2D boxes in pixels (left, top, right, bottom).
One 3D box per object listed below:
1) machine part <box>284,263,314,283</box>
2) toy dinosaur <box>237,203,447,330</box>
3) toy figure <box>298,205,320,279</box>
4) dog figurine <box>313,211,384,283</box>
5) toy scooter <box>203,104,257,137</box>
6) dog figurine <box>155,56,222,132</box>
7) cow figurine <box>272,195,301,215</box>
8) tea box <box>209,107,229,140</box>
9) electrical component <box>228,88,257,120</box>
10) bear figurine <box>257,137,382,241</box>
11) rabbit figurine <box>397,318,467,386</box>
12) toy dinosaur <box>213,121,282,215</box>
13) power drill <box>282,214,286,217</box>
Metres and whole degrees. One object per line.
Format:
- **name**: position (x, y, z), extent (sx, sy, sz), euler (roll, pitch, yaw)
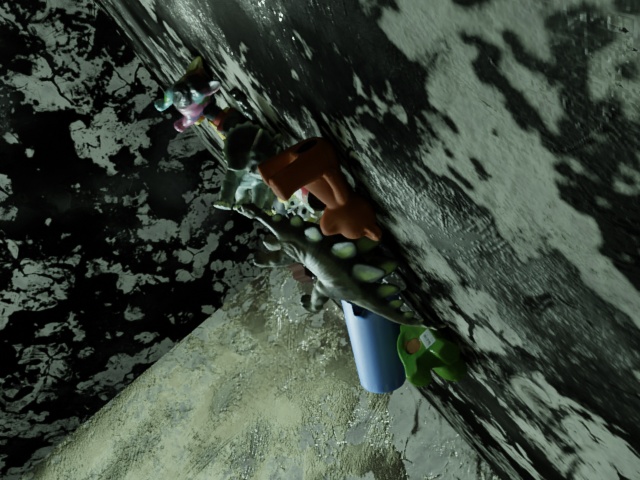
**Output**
- **machine part**: position (-0.013, 0.023, 1.305), extent (0.056, 0.179, 0.179), euler (-18, 117, 46)
- **toy dinosaur**: position (0.042, 0.061, 1.021), extent (0.471, 0.198, 0.105), euler (37, -136, -25)
- **toy figure**: position (-0.006, -0.003, 1.221), extent (0.089, 0.082, 0.180), euler (134, 125, -78)
- **dog figurine**: position (0.068, 0.014, 1.104), extent (0.190, 0.121, 0.172), euler (35, 177, 2)
- **toy scooter**: position (-0.191, -0.260, 1.282), extent (0.184, 0.075, 0.135), euler (34, 178, 44)
- **dog figurine**: position (-0.303, -0.370, 1.333), extent (0.219, 0.191, 0.108), euler (-27, 102, 48)
- **cow figurine**: position (-0.087, -0.108, 1.359), extent (0.068, 0.098, 0.167), euler (55, 175, 5)
- **tea box**: position (-0.209, -0.261, 1.428), extent (0.098, 0.068, 0.169), euler (43, 172, 50)
- **electrical component**: position (-0.173, -0.299, 1.166), extent (0.094, 0.021, 0.063), euler (46, 172, 32)
- **bear figurine**: position (0.007, -0.063, 0.866), extent (0.195, 0.132, 0.120), euler (61, 174, -31)
- **rabbit figurine**: position (0.241, 0.250, 1.156), extent (0.170, 0.121, 0.159), euler (36, -174, -35)
- **toy dinosaur**: position (-0.148, -0.152, 1.204), extent (0.131, 0.192, 0.405), euler (14, -177, -5)
- **power drill**: position (-0.170, -0.167, 1.662), extent (0.207, 0.086, 0.232), euler (45, 175, 7)
